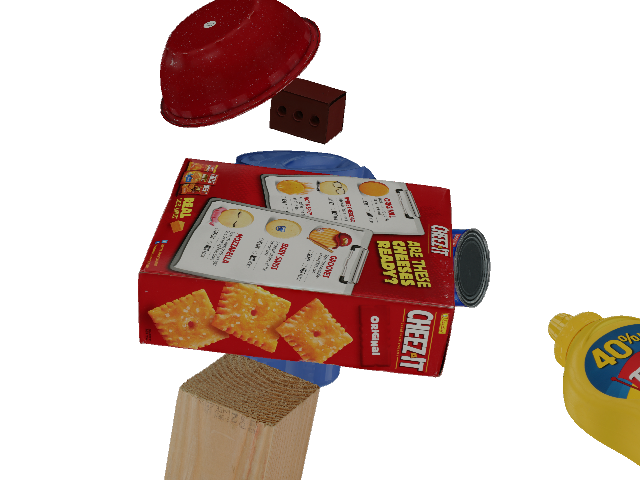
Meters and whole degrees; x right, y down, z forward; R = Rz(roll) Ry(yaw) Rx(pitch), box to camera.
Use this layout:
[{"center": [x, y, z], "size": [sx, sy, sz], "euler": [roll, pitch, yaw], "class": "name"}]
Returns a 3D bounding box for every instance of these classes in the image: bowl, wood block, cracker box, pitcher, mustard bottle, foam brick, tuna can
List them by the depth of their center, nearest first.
[{"center": [0.201, 0.093, 0.630], "size": [0.096, 0.058, 0.192], "euler": [-20, 31, -21], "class": "mustard bottle"}, {"center": [-0.013, 0.017, 0.789], "size": [0.213, 0.072, 0.164], "euler": [7, 33, 1], "class": "cracker box"}, {"center": [-0.075, 0.213, 0.900], "size": [0.090, 0.206, 0.090], "euler": [19, 21, 19], "class": "wood block"}, {"center": [-0.084, -0.171, 0.947], "size": [0.162, 0.055, 0.162], "euler": [-20, 35, 15], "class": "bowl"}, {"center": [-0.037, 0.029, 1.117], "size": [0.149, 0.243, 0.144], "euler": [8, 14, 21], "class": "pitcher"}, {"center": [0.151, 0.029, 1.157], "size": [0.034, 0.086, 0.086], "euler": [1, 1, 34], "class": "tuna can"}, {"center": [-0.015, -0.155, 1.268], "size": [0.078, 0.053, 0.051], "euler": [18, 32, 21], "class": "foam brick"}]
